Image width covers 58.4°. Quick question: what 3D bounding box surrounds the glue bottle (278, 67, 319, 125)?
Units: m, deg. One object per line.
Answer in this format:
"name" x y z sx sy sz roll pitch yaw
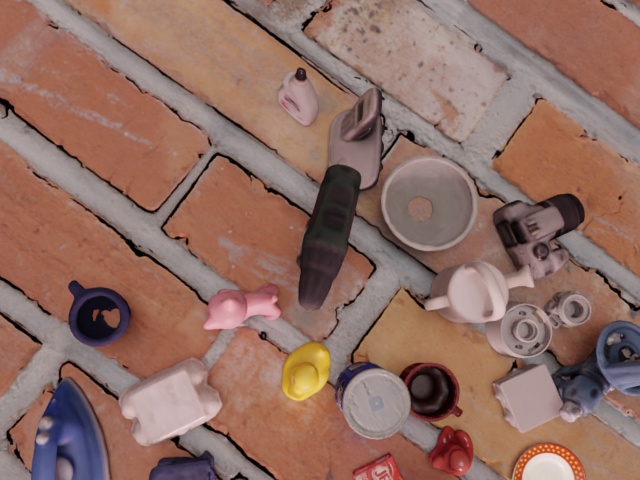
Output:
"glue bottle" -0.035 -0.249 0.955 0.078 0.173 0.037 38 82 2

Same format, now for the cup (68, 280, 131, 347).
"cup" -0.353 0.114 0.923 0.092 0.095 0.118 -42 87 -8

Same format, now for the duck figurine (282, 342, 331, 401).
"duck figurine" -0.021 0.218 0.940 0.077 0.086 0.105 33 82 1

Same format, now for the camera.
"camera" 0.397 -0.016 0.995 0.137 0.100 0.143 -23 85 -7

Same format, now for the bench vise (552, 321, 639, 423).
"bench vise" 0.484 0.221 0.911 0.121 0.219 0.207 31 81 0

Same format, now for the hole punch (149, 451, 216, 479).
"hole punch" -0.215 0.397 0.900 0.101 0.091 0.109 -1 83 -4

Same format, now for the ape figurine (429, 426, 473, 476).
"ape figurine" 0.221 0.354 0.938 0.078 0.092 0.076 -21 84 -6

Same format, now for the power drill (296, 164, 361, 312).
"power drill" 0.008 0.003 0.908 0.075 0.208 0.230 14 82 -2

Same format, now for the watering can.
"watering can" 0.257 0.080 0.925 0.173 0.194 0.101 -38 87 -8

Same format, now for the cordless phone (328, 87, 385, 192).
"cordless phone" 0.066 -0.162 0.946 0.094 0.185 0.148 0 83 -4

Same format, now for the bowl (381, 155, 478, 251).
"bowl" 0.184 -0.059 0.997 0.167 0.074 0.167 1 83 -4

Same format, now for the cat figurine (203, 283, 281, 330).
"cat figurine" -0.127 0.107 0.930 0.128 0.117 0.067 -12 83 -6

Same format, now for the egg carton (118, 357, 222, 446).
"egg carton" -0.240 0.263 0.926 0.150 0.069 0.107 -26 85 -7

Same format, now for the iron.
"iron" -0.399 0.345 0.867 0.118 0.141 0.258 -7 83 -5
